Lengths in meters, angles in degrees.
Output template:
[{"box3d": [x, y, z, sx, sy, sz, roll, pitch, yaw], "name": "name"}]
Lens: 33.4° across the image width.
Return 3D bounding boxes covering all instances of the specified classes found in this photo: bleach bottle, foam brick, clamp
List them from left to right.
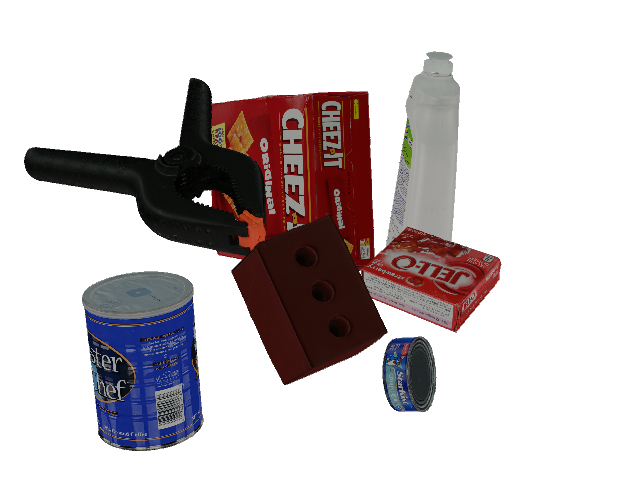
[{"box3d": [-0.100, -0.055, 0.798, 0.164, 0.036, 0.210, -35, 48, -30], "name": "clamp"}, {"box3d": [-0.007, 0.035, 0.615, 0.052, 0.078, 0.051, -22, -9, -28], "name": "foam brick"}, {"box3d": [0.118, -0.079, 1.173, 0.068, 0.251, 0.102, 0, 26, -10], "name": "bleach bottle"}]

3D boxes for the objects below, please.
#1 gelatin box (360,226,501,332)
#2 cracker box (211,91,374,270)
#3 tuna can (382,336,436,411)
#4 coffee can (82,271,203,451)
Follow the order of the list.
[{"box3d": [0.088, 0.029, 0.855, 0.089, 0.030, 0.073, 20, 40, 28], "name": "gelatin box"}, {"box3d": [-0.035, -0.059, 1.044, 0.072, 0.164, 0.214, -7, 7, -30], "name": "cracker box"}, {"box3d": [0.102, 0.153, 1.221, 0.034, 0.086, 0.086, -5, -2, 26], "name": "tuna can"}, {"box3d": [-0.167, 0.112, 1.011, 0.103, 0.140, 0.103, -2, 19, 1], "name": "coffee can"}]
